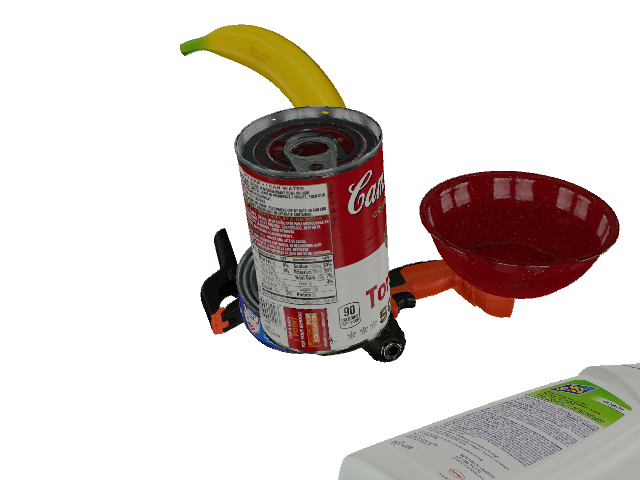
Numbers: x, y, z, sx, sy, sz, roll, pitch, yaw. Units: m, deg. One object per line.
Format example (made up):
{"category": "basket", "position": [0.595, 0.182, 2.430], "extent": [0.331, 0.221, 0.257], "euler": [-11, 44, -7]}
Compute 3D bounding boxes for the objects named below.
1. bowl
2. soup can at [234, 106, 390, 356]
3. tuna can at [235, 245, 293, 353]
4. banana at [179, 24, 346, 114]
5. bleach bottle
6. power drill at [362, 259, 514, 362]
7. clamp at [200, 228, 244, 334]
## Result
{"category": "bowl", "position": [0.160, 0.001, 0.880], "extent": [0.162, 0.055, 0.162], "euler": [1, 30, -1]}
{"category": "soup can", "position": [-0.002, -0.004, 0.511], "extent": [0.068, 0.102, 0.068], "euler": [-4, 31, 2]}
{"category": "tuna can", "position": [-0.013, 0.033, 0.710], "extent": [0.086, 0.086, 0.034], "euler": [0, -44, 1]}
{"category": "banana", "position": [-0.028, -0.125, 0.891], "extent": [0.198, 0.069, 0.037], "euler": [41, 2, 19]}
{"category": "bleach bottle", "position": [0.135, 0.120, 0.589], "extent": [0.250, 0.068, 0.103], "euler": [-14, 24, -33]}
{"category": "power drill", "position": [0.103, 0.060, 1.112], "extent": [0.187, 0.057, 0.184], "euler": [-8, 27, -17]}
{"category": "clamp", "position": [-0.081, 0.045, 1.250], "extent": [0.120, 0.039, 0.171], "euler": [-2, 40, 12]}
